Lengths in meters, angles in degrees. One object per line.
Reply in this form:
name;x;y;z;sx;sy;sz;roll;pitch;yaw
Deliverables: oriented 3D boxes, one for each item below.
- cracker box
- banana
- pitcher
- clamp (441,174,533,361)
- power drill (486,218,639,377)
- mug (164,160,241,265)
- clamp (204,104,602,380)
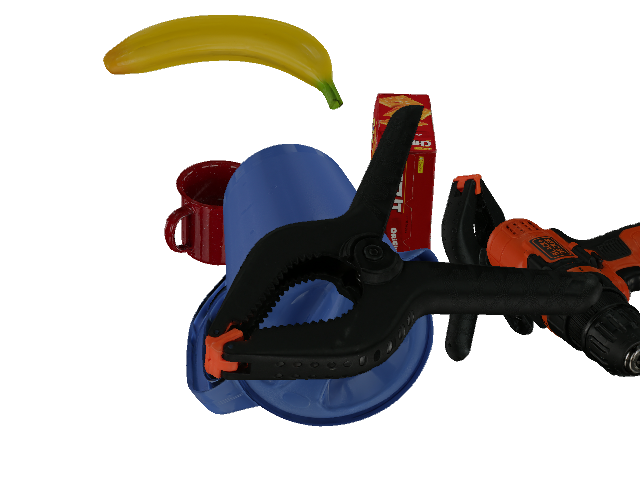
cracker box;0.090;-0.060;1.205;0.072;0.164;0.213;2;23;4
banana;-0.075;-0.155;0.872;0.198;0.069;0.037;8;-35;3
pitcher;-0.019;0.022;0.783;0.149;0.145;0.243;6;23;-12
clamp;0.144;0.027;0.998;0.039;0.171;0.120;-10;11;42
power drill;0.232;0.024;0.741;0.187;0.057;0.184;-9;28;-15
mug;-0.116;-0.023;1.136;0.093;0.081;0.117;32;44;32
clamp;0.024;0.008;0.574;0.209;0.165;0.036;-21;-33;-22
